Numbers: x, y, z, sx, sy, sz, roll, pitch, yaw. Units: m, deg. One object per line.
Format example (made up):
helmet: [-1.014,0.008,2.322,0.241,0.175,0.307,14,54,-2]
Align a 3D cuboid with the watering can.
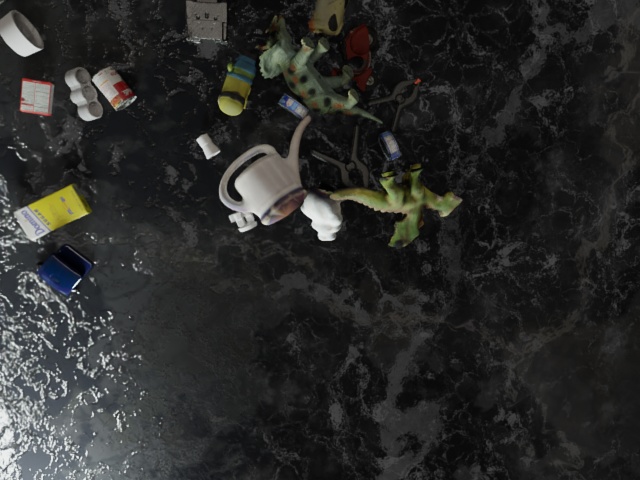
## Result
watering can: [-0.116,-0.187,1.453,0.348,0.103,0.226,-37,79,-4]

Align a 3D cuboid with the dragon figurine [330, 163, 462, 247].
dragon figurine: [0.232,-0.088,1.509,0.412,0.123,0.239,-18,108,-15]

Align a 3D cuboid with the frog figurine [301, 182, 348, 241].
frog figurine: [0.005,-0.075,1.496,0.138,0.123,0.157,22,108,22]
